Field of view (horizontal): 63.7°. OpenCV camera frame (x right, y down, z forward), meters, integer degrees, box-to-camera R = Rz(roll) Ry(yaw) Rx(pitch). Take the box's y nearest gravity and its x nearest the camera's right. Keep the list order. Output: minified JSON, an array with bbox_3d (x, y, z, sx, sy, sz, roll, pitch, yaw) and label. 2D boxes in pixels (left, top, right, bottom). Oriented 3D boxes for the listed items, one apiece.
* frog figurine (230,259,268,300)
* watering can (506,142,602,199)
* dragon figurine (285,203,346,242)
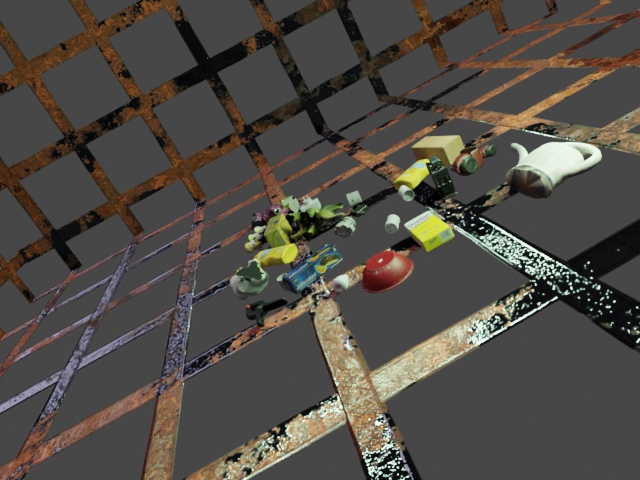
[{"bbox_3d":[-0.255,0.157,1.804,0.156,0.122,0.141,-59,5,42],"label":"frog figurine"},{"bbox_3d":[0.633,-0.218,1.503,0.226,0.102,0.350,-35,23,-15],"label":"watering can"},{"bbox_3d":[0.006,-0.103,2.042,0.408,0.121,0.247,-8,20,42],"label":"dragon figurine"}]
